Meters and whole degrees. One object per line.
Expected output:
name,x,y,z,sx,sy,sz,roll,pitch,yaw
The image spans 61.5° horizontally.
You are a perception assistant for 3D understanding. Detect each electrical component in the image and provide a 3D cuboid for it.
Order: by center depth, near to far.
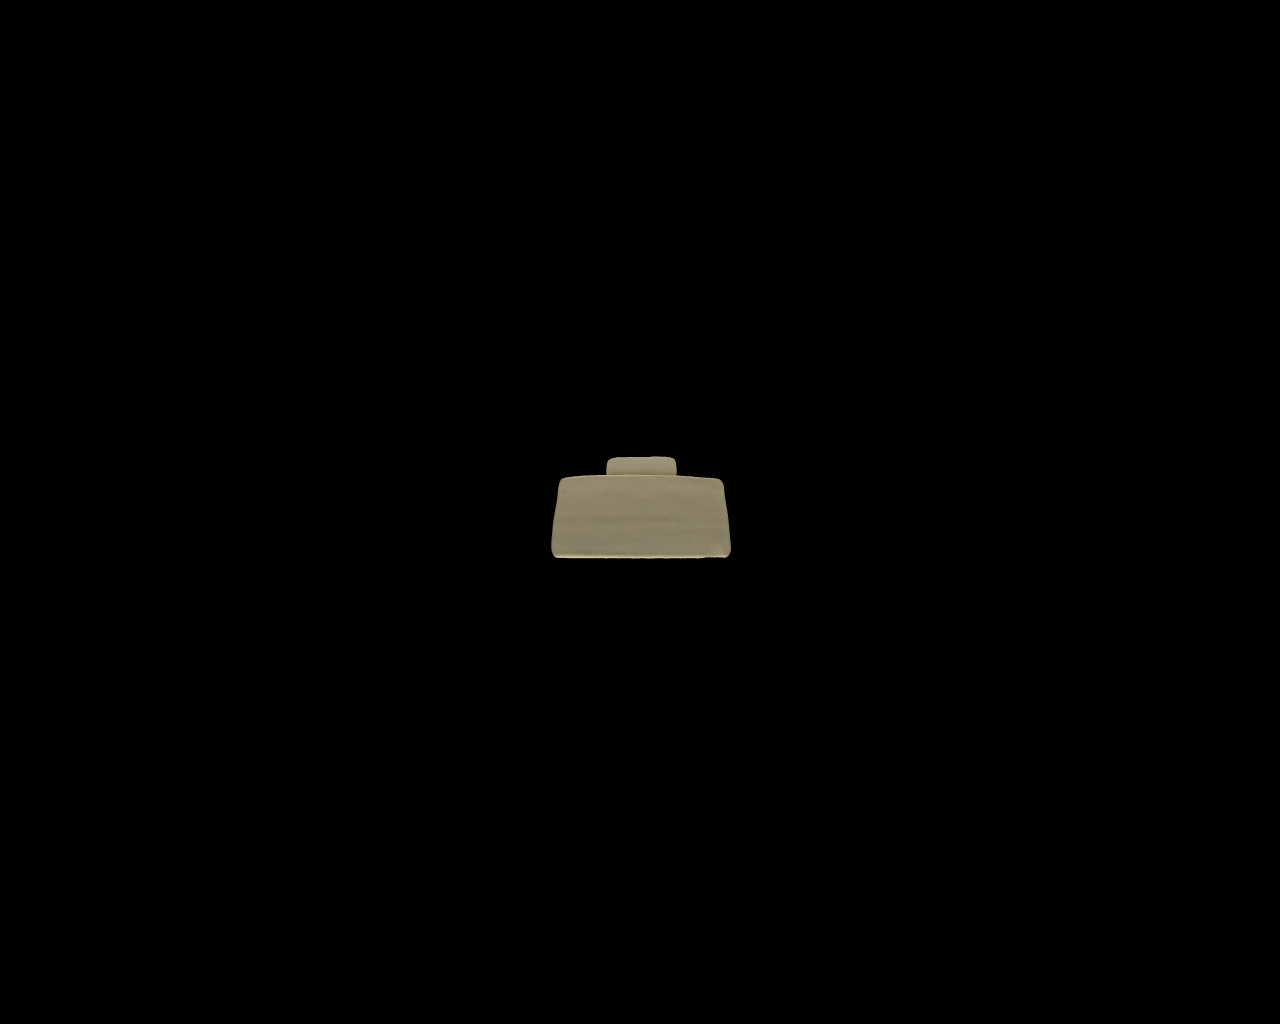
electrical component,0.001,-0.003,0.650,0.108,0.060,0.108,0,-2,0
